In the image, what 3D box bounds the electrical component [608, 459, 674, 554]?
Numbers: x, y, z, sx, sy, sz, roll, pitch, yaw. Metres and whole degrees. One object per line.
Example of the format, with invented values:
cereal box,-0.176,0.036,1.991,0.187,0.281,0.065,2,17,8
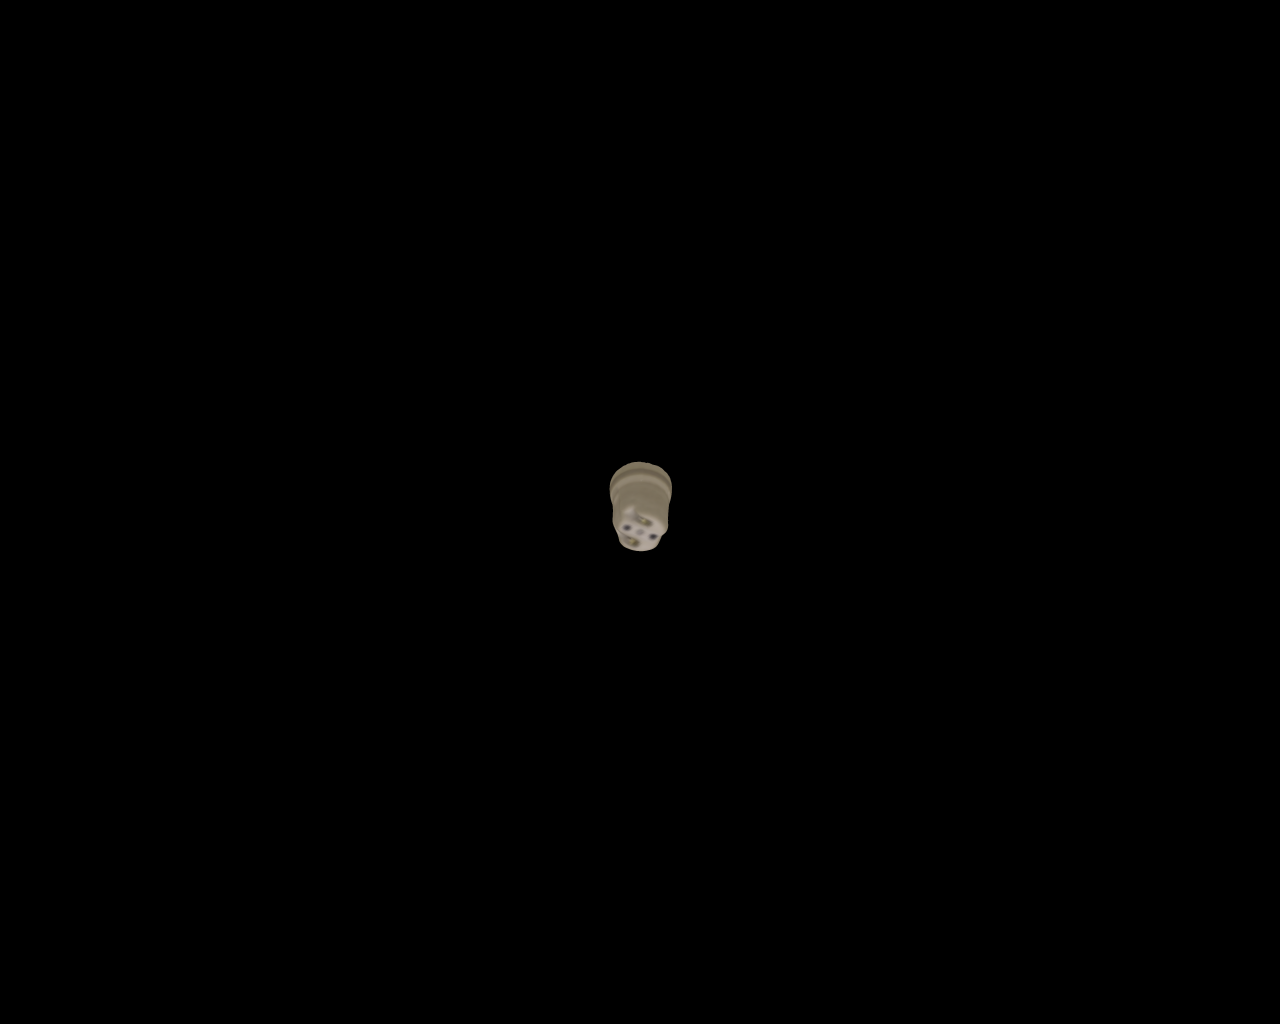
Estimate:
electrical component,0.001,-0.003,0.650,0.040,0.040,0.046,0,43,0
